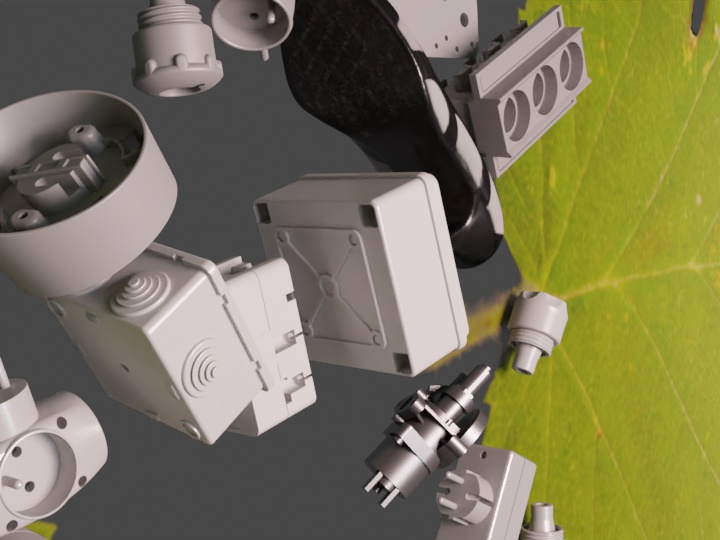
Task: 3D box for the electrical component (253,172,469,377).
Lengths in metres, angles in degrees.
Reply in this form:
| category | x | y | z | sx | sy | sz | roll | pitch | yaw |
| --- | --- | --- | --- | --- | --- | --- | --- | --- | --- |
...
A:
| category | x | y | z | sx | sy | sz | roll | pitch | yaw |
| --- | --- | --- | --- | --- | --- | --- | --- | --- | --- |
| electrical component | 0.000 | 0.000 | 0.641 | 0.056 | 0.109 | 0.108 | -29 | 113 | -40 |

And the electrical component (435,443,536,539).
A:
| category | x | y | z | sx | sy | sz | roll | pitch | yaw |
| --- | --- | --- | --- | --- | --- | --- | --- | --- | --- |
| electrical component | 0.081 | 0.167 | 0.783 | 0.076 | 0.047 | 0.083 | 33 | 68 | -43 |

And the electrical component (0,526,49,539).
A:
| category | x | y | z | sx | sy | sz | roll | pitch | yaw |
| --- | --- | --- | --- | --- | --- | --- | --- | --- | --- |
| electrical component | -0.164 | 0.152 | 0.514 | 0.055 | 0.047 | 0.055 | -3 | 95 | -47 |

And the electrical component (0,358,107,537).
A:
| category | x | y | z | sx | sy | sz | roll | pitch | yaw |
| --- | --- | --- | --- | --- | --- | --- | --- | --- | --- |
| electrical component | -0.169 | 0.077 | 0.507 | 0.077 | 0.044 | 0.079 | -31 | 114 | -42 |

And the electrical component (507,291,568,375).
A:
| category | x | y | z | sx | sy | sz | roll | pitch | yaw |
| --- | --- | --- | --- | --- | --- | --- | --- | --- | --- |
| electrical component | 0.135 | 0.050 | 0.839 | 0.043 | 0.043 | 0.062 | 36 | 68 | -43 |

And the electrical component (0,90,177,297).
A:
| category | x | y | z | sx | sy | sz | roll | pitch | yaw |
| --- | --- | --- | --- | --- | --- | --- | --- | --- | --- |
| electrical component | -0.138 | -0.038 | 0.499 | 0.099 | 0.099 | 0.064 | -57 | 136 | -29 |

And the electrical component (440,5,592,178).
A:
| category | x | y | z | sx | sy | sz | roll | pitch | yaw |
| --- | --- | --- | --- | --- | --- | --- | --- | --- | --- |
| electrical component | 0.110 | -0.132 | 0.783 | 0.121 | 0.063 | 0.078 | -43 | 129 | -38 |

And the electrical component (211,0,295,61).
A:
| category | x | y | z | sx | sy | sz | roll | pitch | yaw |
| --- | --- | --- | --- | --- | --- | --- | --- | --- | --- |
| electrical component | -0.058 | -0.154 | 0.610 | 0.079 | 0.043 | 0.077 | 86 | 2 | -57 |

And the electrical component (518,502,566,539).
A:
| category | x | y | z | sx | sy | sz | roll | pitch | yaw |
| --- | --- | --- | --- | --- | --- | --- | --- | --- | --- |
| electrical component | 0.145 | 0.218 | 0.859 | 0.043 | 0.043 | 0.062 | -1 | 91 | -48 |

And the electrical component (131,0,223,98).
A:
| category | x | y | z | sx | sy | sz | roll | pitch | yaw |
| --- | --- | --- | --- | --- | --- | --- | --- | --- | --- |
| electrical component | -0.100 | -0.125 | 0.573 | 0.048 | 0.048 | 0.062 | -8 | 89 | -47 |

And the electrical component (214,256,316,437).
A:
| category | x | y | z | sx | sy | sz | roll | pitch | yaw |
| --- | --- | --- | --- | --- | --- | --- | --- | --- | --- |
| electrical component | -0.069 | 0.043 | 0.610 | 0.056 | 0.050 | 0.089 | -26 | 111 | -44 |

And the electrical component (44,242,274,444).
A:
| category | x | y | z | sx | sy | sz | roll | pitch | yaw |
| --- | --- | --- | --- | --- | --- | --- | --- | --- | --- |
| electrical component | -0.102 | 0.033 | 0.537 | 0.048 | 0.100 | 0.099 | -48 | 136 | -29 |
